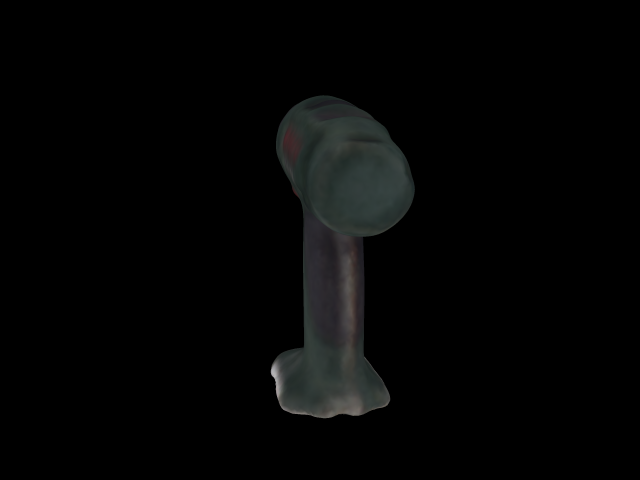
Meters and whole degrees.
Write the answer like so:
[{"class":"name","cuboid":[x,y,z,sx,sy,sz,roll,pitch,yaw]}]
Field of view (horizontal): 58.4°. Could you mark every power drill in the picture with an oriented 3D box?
[{"class":"power drill","cuboid":[0.004,0.001,0.400,0.076,0.208,0.229,-1,7,-11]}]
